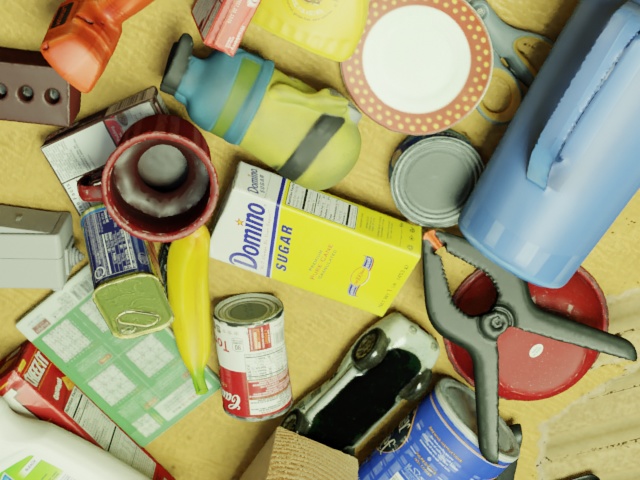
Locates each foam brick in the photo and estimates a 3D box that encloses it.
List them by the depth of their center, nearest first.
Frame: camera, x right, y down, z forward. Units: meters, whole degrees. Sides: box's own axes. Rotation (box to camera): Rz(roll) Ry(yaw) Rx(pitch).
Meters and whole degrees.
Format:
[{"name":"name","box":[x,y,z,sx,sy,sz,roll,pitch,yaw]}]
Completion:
[{"name":"foam brick","box":[-0.245,-0.130,0.907,0.078,0.051,0.053,5,112,-4]}]

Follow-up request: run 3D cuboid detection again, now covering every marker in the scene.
[{"name":"marker","box":[-0.138,0.011,0.985,0.020,0.020,0.121,14,111,-7]}]

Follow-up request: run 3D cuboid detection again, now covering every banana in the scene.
[{"name":"banana","box":[-0.114,0.048,0.966,0.037,0.070,0.198,-19,132,-24]}]

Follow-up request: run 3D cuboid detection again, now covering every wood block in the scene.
[{"name":"wood block","box":[-0.051,0.287,1.031,0.090,0.090,0.206,25,127,-11]}]

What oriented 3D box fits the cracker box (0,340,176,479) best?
[{"name":"cracker box","box":[-0.273,0.229,1.043,0.164,0.072,0.213,-38,108,12]}]

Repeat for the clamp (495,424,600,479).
[{"name":"clamp","box":[0.200,0.272,1.090,0.120,0.039,0.172,29,115,-6]}]

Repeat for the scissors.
[{"name":"scissors","box":[0.129,-0.177,0.915,0.201,0.016,0.096,36,107,-14]}]

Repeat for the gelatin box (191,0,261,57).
[{"name":"gelatin box","box":[-0.072,-0.198,0.862,0.030,0.089,0.073,21,111,-24]}]

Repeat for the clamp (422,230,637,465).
[{"name":"clamp","box":[0.153,0.083,0.950,0.164,0.036,0.210,-44,86,2]}]

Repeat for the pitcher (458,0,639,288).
[{"name":"pitcher","box":[0.214,-0.084,0.871,0.149,0.145,0.243,23,108,-24]}]

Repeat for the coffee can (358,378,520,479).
[{"name":"coffee can","box":[0.108,0.218,1.030,0.102,0.103,0.140,36,107,-15]}]

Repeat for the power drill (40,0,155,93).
[{"name":"power drill","box":[-0.129,-0.195,0.822,0.188,0.184,0.057,-33,116,20]}]

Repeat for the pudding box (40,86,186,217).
[{"name":"pudding box","box":[-0.175,-0.070,0.941,0.113,0.039,0.090,-22,112,10]}]

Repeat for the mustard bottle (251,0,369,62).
[{"name":"mustard bottle","box":[0.019,-0.248,0.860,0.096,0.058,0.192,26,109,2]}]

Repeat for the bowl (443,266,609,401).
[{"name":"bowl","box":[0.199,0.094,1.008,0.162,0.055,0.162,0,112,-1]}]

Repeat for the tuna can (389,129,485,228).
[{"name":"tuna can","box":[0.104,-0.056,0.954,0.086,0.034,0.086,0,113,-1]}]

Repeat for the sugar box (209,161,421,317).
[{"name":"sugar box","box":[-0.006,0.002,0.956,0.176,0.048,0.093,17,134,-10]}]

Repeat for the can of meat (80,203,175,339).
[{"name":"can of meat","box":[-0.170,0.026,0.933,0.057,0.084,0.102,-16,149,-4]}]

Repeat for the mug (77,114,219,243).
[{"name":"mug","box":[-0.142,-0.053,0.881,0.117,0.081,0.093,-12,113,-1]}]

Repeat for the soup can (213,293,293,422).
[{"name":"soup can","box":[-0.062,0.109,1.001,0.068,0.068,0.102,-4,112,0]}]

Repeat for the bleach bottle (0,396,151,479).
[{"name":"bleach bottle","box":[-0.236,0.215,0.968,0.250,0.068,0.102,41,99,-13]}]
